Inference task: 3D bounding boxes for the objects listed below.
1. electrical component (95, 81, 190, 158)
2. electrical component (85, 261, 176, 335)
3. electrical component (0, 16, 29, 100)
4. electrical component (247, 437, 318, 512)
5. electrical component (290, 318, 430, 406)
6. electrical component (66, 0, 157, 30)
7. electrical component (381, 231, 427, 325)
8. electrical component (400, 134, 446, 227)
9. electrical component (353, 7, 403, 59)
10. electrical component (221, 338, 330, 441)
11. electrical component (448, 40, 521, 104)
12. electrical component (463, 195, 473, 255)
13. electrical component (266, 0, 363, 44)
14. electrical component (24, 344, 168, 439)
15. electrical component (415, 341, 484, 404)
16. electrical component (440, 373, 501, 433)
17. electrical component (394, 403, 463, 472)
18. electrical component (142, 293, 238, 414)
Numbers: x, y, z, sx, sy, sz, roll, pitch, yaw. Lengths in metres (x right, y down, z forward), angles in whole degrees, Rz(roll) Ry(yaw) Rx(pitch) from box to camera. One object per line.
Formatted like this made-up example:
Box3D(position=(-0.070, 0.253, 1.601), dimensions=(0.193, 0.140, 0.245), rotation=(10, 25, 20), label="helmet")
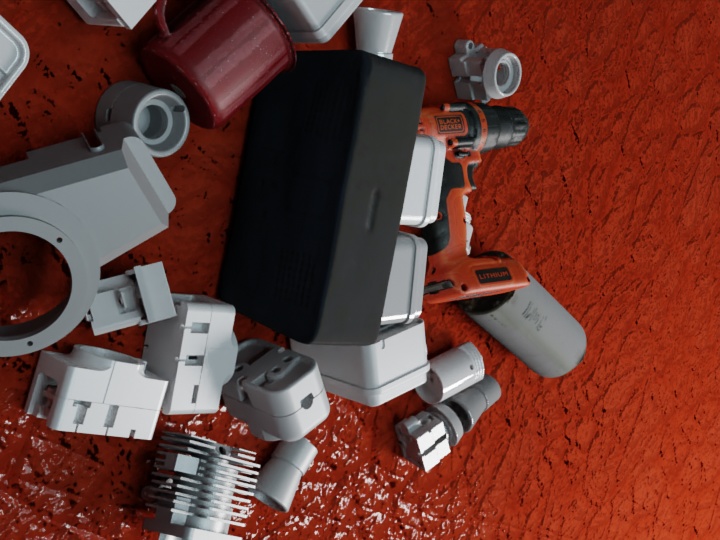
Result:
Box3D(position=(-0.159, -0.110, 0.796), dimensions=(0.055, 0.047, 0.055), rotation=(-14, 111, -42), label="electrical component")
Box3D(position=(-0.174, 0.023, 0.801), dimensions=(0.064, 0.081, 0.042), rotation=(-16, 89, -13), label="electrical component")
Box3D(position=(-0.264, -0.122, 0.679), dimensions=(0.053, 0.059, 0.095), rotation=(46, 68, -41), label="electrical component")
Box3D(position=(-0.068, 0.180, 0.973), dimensions=(0.065, 0.044, 0.044), rotation=(-57, 134, -23), label="electrical component")
Box3D(position=(-0.002, 0.072, 0.957), dimensions=(0.078, 0.113, 0.057), rotation=(-20, 112, -40), label="electrical component")
Box3D(position=(-0.189, -0.247, 0.718), dimensions=(0.089, 0.062, 0.150), rotation=(-55, 133, -19), label="electrical component")
Box3D(position=(0.000, 0.000, 0.939), dimensions=(0.057, 0.113, 0.078), rotation=(-5, 105, -41), label="electrical component")
Box3D(position=(0.014, -0.083, 0.929), dimensions=(0.057, 0.113, 0.078), rotation=(-1, 102, -42), label="electrical component")
Box3D(position=(0.013, -0.196, 0.949), dimensions=(0.044, 0.044, 0.065), rotation=(-9, 112, -43), label="electrical component")
Box3D(position=(-0.074, 0.103, 0.906), dimensions=(0.054, 0.095, 0.059), rotation=(-35, 124, -33), label="electrical component")
Box3D(position=(0.123, -0.192, 1.049), dimensions=(0.048, 0.055, 0.066), rotation=(-38, 125, -32), label="electrical component")
Box3D(position=(0.091, -0.045, 1.068), dimensions=(0.048, 0.048, 0.062), rotation=(29, 71, -45), label="electrical component")
Box3D(position=(-0.044, -0.231, 0.834), dimensions=(0.108, 0.109, 0.056), rotation=(-54, 129, -20), label="electrical component")
Box3D(position=(-0.197, 0.090, 0.812), dimensions=(0.089, 0.050, 0.055), rotation=(16, 90, -46), label="electrical component")
Box3D(position=(0.097, 0.104, 1.114), dimensions=(0.081, 0.043, 0.043), rotation=(-22, 116, -39), label="electrical component")
Box3D(position=(0.120, 0.139, 1.150), dimensions=(0.065, 0.044, 0.044), rotation=(-33, 123, -40), label="electrical component")
Box3D(position=(0.072, 0.169, 1.107), dimensions=(0.055, 0.048, 0.066), rotation=(-31, 122, -26), label="electrical component")
Box3D(position=(-0.137, 0.067, 0.865), dimensions=(0.056, 0.050, 0.089), rotation=(6, 97, -45), label="electrical component")
